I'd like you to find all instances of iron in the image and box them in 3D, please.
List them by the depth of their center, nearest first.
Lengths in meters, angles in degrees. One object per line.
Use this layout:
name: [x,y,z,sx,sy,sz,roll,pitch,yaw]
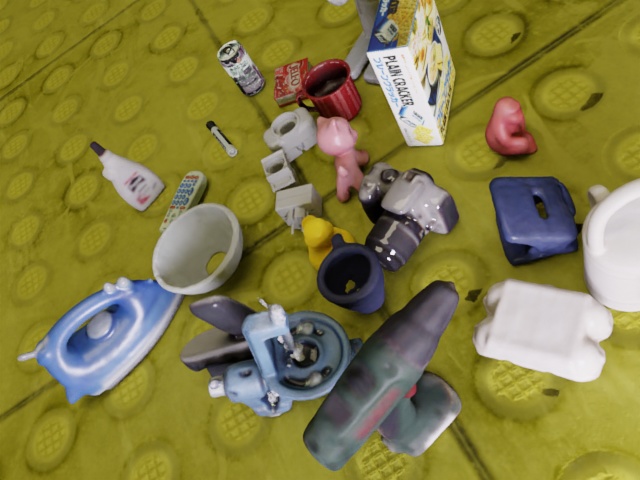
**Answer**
iron: [-0.351,0.134,0.932,0.258,0.142,0.118,-45,52,-5]

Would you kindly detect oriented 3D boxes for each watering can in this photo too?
watering can: [0.349,0.002,0.632,0.101,0.195,0.172,-43,52,-3]

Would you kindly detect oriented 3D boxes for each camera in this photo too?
camera: [0.106,-0.035,0.834,0.142,0.101,0.137,26,75,36]

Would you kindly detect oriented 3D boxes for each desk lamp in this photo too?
desk lamp: [0.087,-0.427,1.013,0.117,0.214,0.203,18,70,34]

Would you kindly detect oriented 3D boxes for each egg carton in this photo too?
egg carton: [0.265,0.107,0.689,0.149,0.070,0.107,10,66,31]

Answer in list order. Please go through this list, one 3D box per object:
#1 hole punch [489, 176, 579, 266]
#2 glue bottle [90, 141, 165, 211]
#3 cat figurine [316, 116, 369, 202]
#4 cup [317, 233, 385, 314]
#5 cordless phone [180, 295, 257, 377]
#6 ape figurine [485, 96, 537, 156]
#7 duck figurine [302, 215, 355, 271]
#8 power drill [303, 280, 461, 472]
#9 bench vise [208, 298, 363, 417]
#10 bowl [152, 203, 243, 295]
hole punch: [0.282,-0.036,0.755,0.101,0.091,0.108,-17,55,17]
glue bottle: [-0.372,-0.129,1.084,0.037,0.174,0.078,28,76,36]
cat figurine: [0.033,-0.144,0.927,0.067,0.118,0.127,-18,55,16]
cup: [0.050,0.054,0.812,0.091,0.095,0.117,-26,53,10]
cordless phone: [-0.148,0.125,0.809,0.147,0.186,0.094,-21,54,14]
ape figurine: [0.277,-0.172,0.839,0.075,0.092,0.078,9,65,31]
duck figurine: [0.008,0.003,0.870,0.077,0.086,0.104,-39,52,0]
power drill: [0.091,0.167,0.649,0.230,0.209,0.075,-46,52,-6]
bench vise: [-0.057,0.159,0.720,0.207,0.220,0.121,-36,52,2]
bowl: [-0.192,0.026,0.962,0.167,0.075,0.167,-12,56,19]
